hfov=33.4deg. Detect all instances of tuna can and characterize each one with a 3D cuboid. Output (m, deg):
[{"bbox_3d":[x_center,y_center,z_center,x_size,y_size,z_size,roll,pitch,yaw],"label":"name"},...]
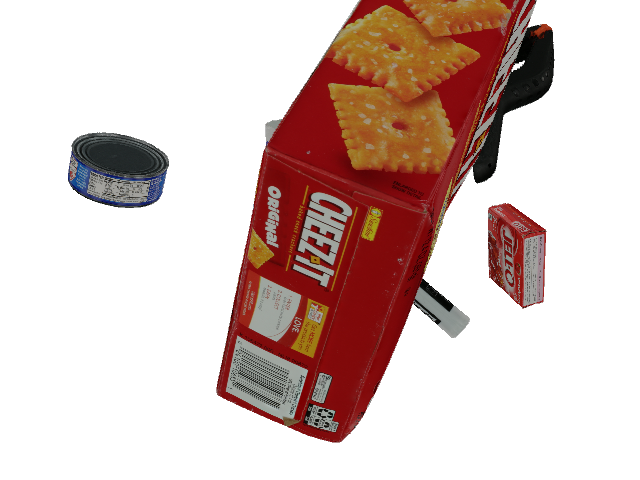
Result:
[{"bbox_3d":[-0.179,-0.062,0.944,0.086,0.034,0.086,13,26,-7],"label":"tuna can"}]

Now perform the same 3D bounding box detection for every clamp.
[{"bbox_3d":[0.144,-0.127,0.936,0.209,0.036,0.165,-33,44,-22],"label":"clamp"}]

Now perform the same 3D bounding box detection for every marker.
[{"bbox_3d":[0.054,0.023,0.753,0.121,0.020,0.020,41,1,1],"label":"marker"}]

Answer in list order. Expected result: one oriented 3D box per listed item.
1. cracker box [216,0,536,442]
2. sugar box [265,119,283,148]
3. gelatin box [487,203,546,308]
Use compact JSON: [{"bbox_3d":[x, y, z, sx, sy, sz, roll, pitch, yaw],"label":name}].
[{"bbox_3d":[0.033,-0.037,0.493,0.072,0.213,0.164,23,-42,7],"label":"cracker box"},{"bbox_3d":[-0.029,-0.045,1.238,0.048,0.176,0.093,-13,27,-22],"label":"sugar box"},{"bbox_3d":[0.205,0.015,1.124,0.030,0.089,0.073,-14,30,-16],"label":"gelatin box"}]
